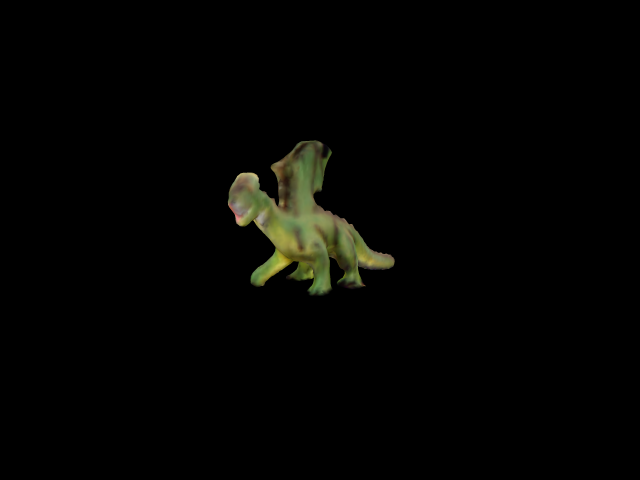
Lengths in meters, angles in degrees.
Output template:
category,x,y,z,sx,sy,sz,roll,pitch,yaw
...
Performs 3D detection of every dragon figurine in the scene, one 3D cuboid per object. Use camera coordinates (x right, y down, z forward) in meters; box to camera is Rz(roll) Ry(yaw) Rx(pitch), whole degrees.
category,x,y,z,sx,sy,sz,roll,pitch,yaw
dragon figurine,0.003,-0.043,0.850,0.122,0.242,0.412,4,8,39
